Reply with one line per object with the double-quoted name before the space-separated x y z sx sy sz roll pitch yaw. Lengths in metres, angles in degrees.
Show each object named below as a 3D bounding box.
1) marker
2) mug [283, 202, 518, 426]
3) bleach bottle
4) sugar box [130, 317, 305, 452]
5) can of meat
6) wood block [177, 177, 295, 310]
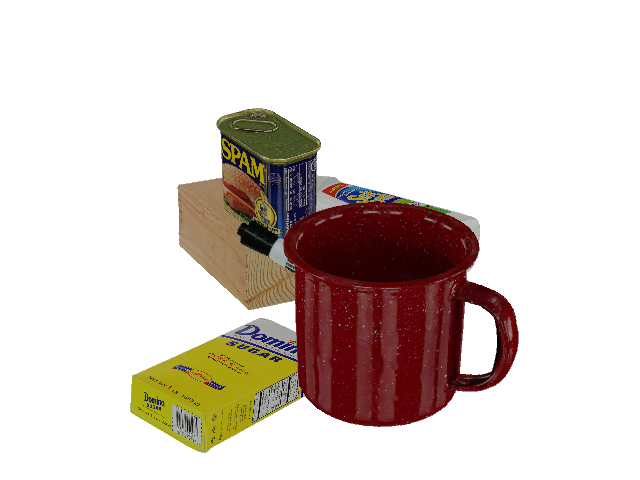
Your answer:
"marker" -0.004 0.020 0.734 0.121 0.020 0.020 29 5 10
"mug" 0.039 0.039 0.517 0.117 0.081 0.093 12 28 25
"bleach bottle" 0.039 -0.021 1.128 0.251 0.068 0.102 20 27 37
"sugar box" -0.079 0.127 0.982 0.093 0.048 0.175 22 30 32
"can of meat" -0.046 -0.056 0.927 0.057 0.084 0.102 -20 37 -30
"wood block" -0.093 -0.003 1.297 0.090 0.090 0.206 -11 25 -27
